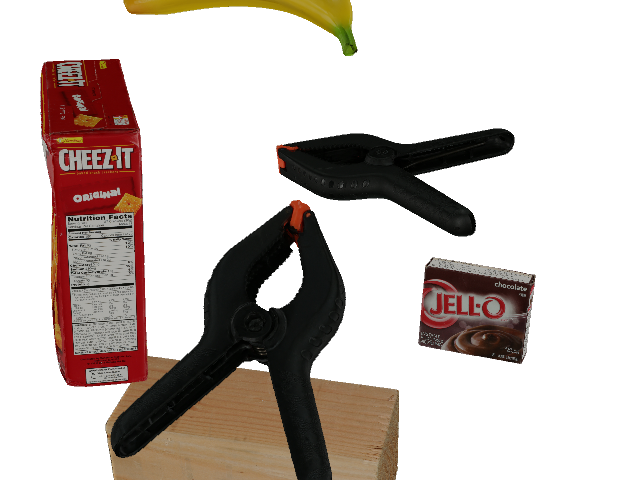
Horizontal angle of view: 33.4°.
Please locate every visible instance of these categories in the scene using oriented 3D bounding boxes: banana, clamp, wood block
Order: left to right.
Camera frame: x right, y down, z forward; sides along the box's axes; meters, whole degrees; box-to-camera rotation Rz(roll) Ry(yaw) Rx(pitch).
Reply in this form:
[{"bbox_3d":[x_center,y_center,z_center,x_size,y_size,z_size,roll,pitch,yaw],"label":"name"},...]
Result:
[{"bbox_3d":[-0.056,-0.192,0.836,0.198,0.069,0.037,12,-40,17],"label":"banana"},{"bbox_3d":[-0.048,0.161,0.824,0.206,0.090,0.090,6,33,13],"label":"wood block"},{"bbox_3d":[-0.025,0.060,0.578,0.120,0.171,0.039,22,-21,13],"label":"clamp"},{"bbox_3d":[0.064,-0.067,0.949,0.210,0.036,0.164,11,35,25],"label":"clamp"}]

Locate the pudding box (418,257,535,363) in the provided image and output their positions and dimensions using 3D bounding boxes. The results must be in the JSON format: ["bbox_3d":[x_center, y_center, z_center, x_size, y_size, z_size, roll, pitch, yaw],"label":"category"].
[{"bbox_3d":[0.161,0.072,1.107,0.113,0.090,0.039,8,21,15],"label":"pudding box"}]

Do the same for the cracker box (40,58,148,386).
[{"bbox_3d":[-0.181,-0.017,0.846,0.072,0.214,0.164,-5,28,-14],"label":"cracker box"}]
